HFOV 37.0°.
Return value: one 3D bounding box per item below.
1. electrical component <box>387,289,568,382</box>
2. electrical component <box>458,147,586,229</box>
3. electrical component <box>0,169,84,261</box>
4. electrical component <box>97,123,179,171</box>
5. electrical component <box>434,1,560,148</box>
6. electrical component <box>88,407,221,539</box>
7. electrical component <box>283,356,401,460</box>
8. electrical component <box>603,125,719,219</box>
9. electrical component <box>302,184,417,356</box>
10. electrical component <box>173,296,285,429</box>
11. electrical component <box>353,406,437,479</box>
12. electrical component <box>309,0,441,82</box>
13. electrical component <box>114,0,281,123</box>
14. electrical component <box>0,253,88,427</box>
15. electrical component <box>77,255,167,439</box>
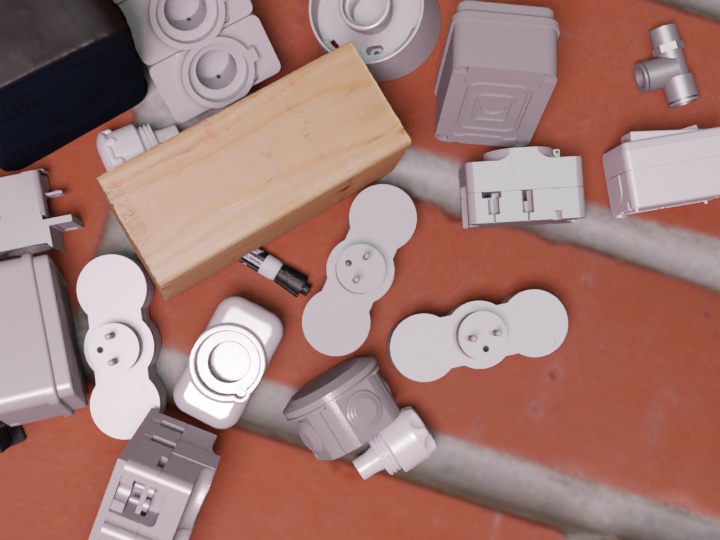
[{"bbox_3d":[0.091,0.049,0.817,0.138,0.074,0.052,-12,88,-3],"label":"electrical component"},{"bbox_3d":[0.125,-0.064,0.836,0.089,0.050,0.055,-4,87,-3],"label":"electrical component"},{"bbox_3d":[-0.258,-0.041,0.822,0.081,0.042,0.063,-12,84,-4],"label":"electrical component"},{"bbox_3d":[-0.168,-0.092,0.828,0.062,0.048,0.048,-24,88,-10],"label":"electrical component"},{"bbox_3d":[0.100,-0.145,0.806,0.078,0.113,0.057,5,68,-2],"label":"electrical component"},{"bbox_3d":[-0.155,0.190,0.770,0.062,0.089,0.150,22,106,-2],"label":"electrical component"},{"bbox_3d":[-0.013,0.103,0.808,0.080,0.080,0.051,-31,94,-4],"label":"electrical component"},{"bbox_3d":[0.245,-0.079,0.837,0.096,0.062,0.061,-10,88,-3],"label":"electrical component"},{"bbox_3d":[0.000,0.000,0.815,0.052,0.073,0.138,24,86,-1],"label":"electrical component"},{"bbox_3d":[-0.098,0.069,0.814,0.054,0.059,0.095,28,86,-1],"label":"electrical component"},{"bbox_3d":[0.024,0.137,0.825,0.062,0.043,0.043,-33,89,-3],"label":"electrical component"},{"bbox_3d":[0.010,-0.200,0.843,0.099,0.064,0.099,0,88,11],"label":"electrical component"},{"bbox_3d":[-0.132,-0.196,0.789,0.089,0.061,0.150,-28,123,-4],"label":"electrical component"},{"bbox_3d":[-0.242,0.052,0.789,0.057,0.078,0.113,-13,76,-8],"label":"electrical component"},{"bbox_3d":[-0.180,0.057,0.801,0.052,0.074,0.138,-7,90,-2],"label":"electrical component"}]
